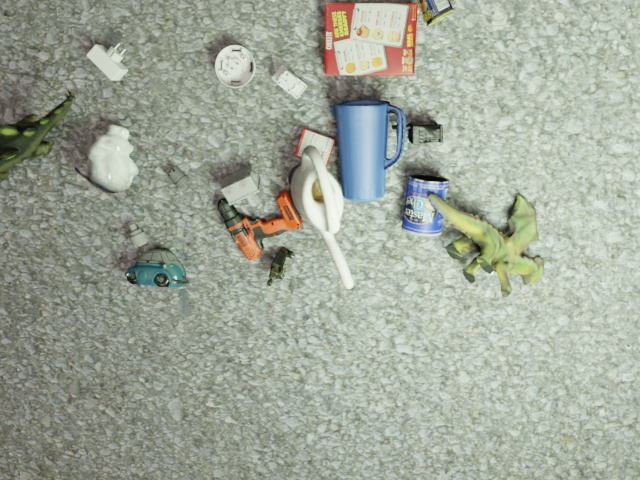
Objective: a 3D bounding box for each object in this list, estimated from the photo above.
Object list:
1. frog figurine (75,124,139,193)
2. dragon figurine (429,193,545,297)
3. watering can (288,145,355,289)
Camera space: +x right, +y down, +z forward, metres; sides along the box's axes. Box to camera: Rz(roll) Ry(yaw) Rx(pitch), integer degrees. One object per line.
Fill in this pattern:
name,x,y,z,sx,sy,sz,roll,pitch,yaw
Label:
frog figurine,-0.516,-0.202,1.296,0.136,0.124,0.159,32,97,-41
dragon figurine,0.452,-0.019,1.312,0.245,0.122,0.405,-42,110,-19
watering can,0.004,-0.063,1.261,0.104,0.226,0.344,-17,105,-12
